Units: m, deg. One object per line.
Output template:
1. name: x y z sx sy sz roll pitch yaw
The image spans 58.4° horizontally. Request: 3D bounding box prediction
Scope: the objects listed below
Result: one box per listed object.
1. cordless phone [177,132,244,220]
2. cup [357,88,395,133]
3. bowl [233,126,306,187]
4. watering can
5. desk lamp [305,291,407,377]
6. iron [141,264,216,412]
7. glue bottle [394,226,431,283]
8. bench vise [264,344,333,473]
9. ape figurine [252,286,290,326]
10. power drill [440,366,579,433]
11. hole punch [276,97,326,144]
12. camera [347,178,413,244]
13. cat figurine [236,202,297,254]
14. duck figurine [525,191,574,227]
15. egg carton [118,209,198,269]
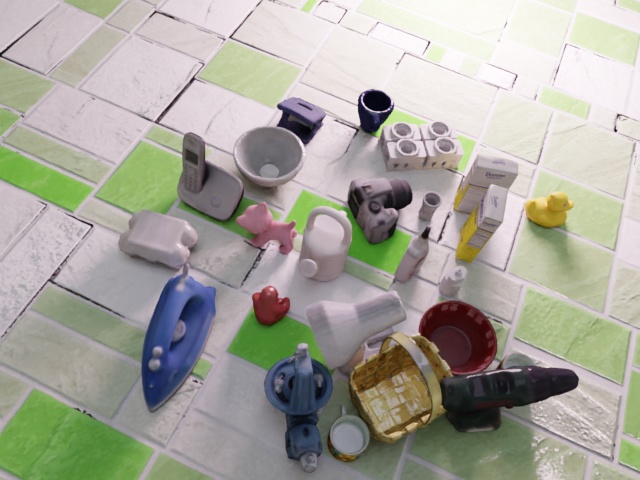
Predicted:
1. cordless phone: -0.236 -0.139 1.227 0.147 0.185 0.094 25 59 8
2. cup: 0.133 -0.304 1.429 0.091 0.095 0.117 5 58 -4
3. bowl: -0.118 -0.181 1.333 0.167 0.075 0.167 3 58 -5
4. watering can: 0.013 0.005 1.166 0.101 0.194 0.173 7 58 -3
5. desk lamp: 0.069 0.172 1.061 0.203 0.213 0.117 -15 62 -16
6. iron: -0.275 0.174 1.057 0.118 0.141 0.258 12 58 0
7. glue bottle: 0.202 0.022 1.193 0.037 0.173 0.078 37 62 15
8. bench vise: -0.019 0.276 0.982 0.122 0.220 0.207 -21 64 -19
9. ape figurine: -0.100 0.123 1.140 0.077 0.092 0.076 27 59 10
10. power drill: 0.315 0.282 1.029 0.230 0.208 0.075 -3 59 -9
11. hole punch: -0.047 -0.310 1.411 0.108 0.091 0.101 28 60 10
12. camera: 0.147 -0.086 1.294 0.137 0.101 0.143 -16 62 -16
13. cat figurine: -0.111 -0.034 1.219 0.128 0.118 0.067 10 58 -1
14. duck figurine: 0.545 -0.082 1.353 0.104 0.086 0.077 13 58 1
15. egg carton: -0.336 -0.001 1.198 0.150 0.069 0.107 15 58 2
